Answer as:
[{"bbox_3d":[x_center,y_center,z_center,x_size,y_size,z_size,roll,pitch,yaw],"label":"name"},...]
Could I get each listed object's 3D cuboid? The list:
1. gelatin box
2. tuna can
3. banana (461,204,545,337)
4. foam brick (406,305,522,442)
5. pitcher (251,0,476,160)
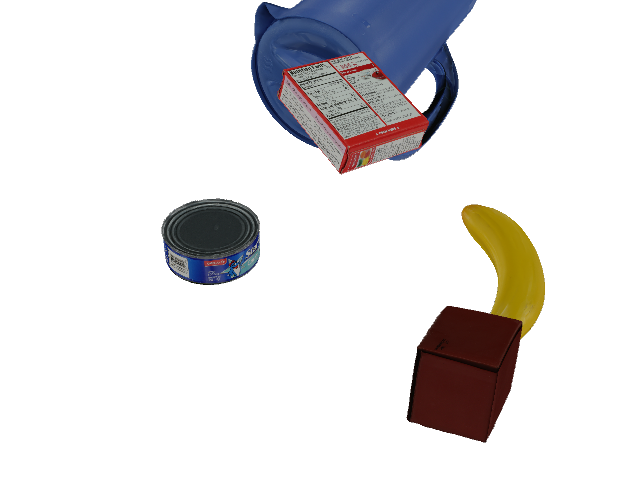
[{"bbox_3d":[0.022,-0.094,0.771,0.073,0.089,0.030,-20,-34,-30],"label":"gelatin box"},{"bbox_3d":[-0.096,0.001,0.939,0.086,0.034,0.086,-1,37,0],"label":"tuna can"},{"bbox_3d":[0.149,0.026,0.882,0.070,0.037,0.197,0,36,9],"label":"banana"},{"bbox_3d":[0.092,0.082,0.675,0.053,0.051,0.078,12,22,19],"label":"foam brick"},{"bbox_3d":[0.060,-0.191,0.993,0.145,0.149,0.242,14,43,30],"label":"pitcher"}]
